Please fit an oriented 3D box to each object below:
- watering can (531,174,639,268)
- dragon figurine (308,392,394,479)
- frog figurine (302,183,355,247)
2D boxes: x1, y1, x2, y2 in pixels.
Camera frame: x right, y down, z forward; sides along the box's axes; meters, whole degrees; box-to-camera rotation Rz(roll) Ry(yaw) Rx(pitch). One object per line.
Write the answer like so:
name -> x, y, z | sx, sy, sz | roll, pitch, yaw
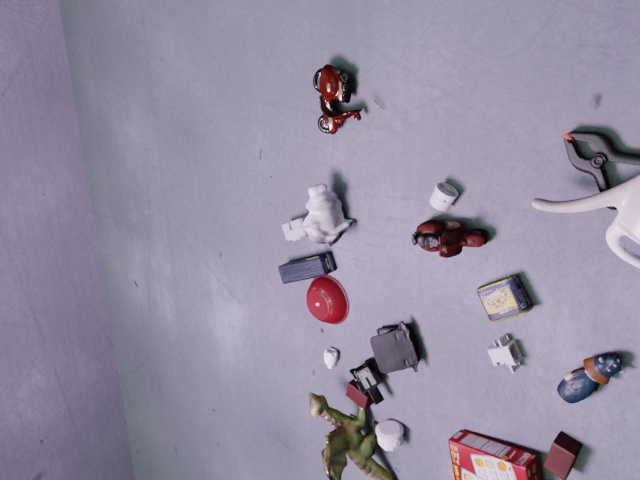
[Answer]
watering can -> 0.579, -0.058, 0.906 | 0.350, 0.105, 0.219 | 29, 123, 17
dragon figurine -> 0.088, 0.625, 1.510 | 0.120, 0.244, 0.414 | -38, 74, 39
frog figurine -> 0.004, -0.072, 1.436 | 0.158, 0.138, 0.122 | 53, 164, -8
